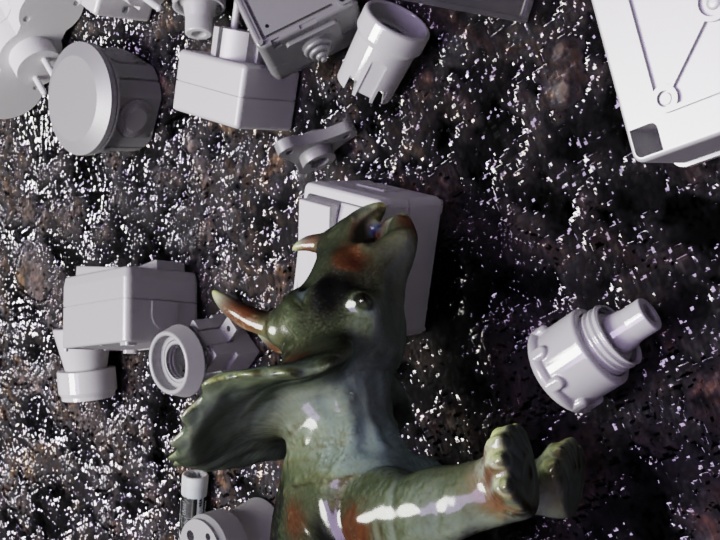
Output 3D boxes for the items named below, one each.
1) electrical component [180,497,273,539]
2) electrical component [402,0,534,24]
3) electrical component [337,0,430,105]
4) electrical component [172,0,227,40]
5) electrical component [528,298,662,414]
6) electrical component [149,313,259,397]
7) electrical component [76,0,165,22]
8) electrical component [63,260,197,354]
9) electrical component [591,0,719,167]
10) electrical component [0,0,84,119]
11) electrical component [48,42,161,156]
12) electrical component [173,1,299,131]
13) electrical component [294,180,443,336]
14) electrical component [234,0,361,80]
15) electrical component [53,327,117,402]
[{"bbox_3d":[-0.085,0.178,0.711,0.045,0.055,0.045,5,97,42],"label":"electrical component"},{"bbox_3d":[0.044,-0.168,0.516,0.063,0.121,0.078,31,114,39],"label":"electrical component"},{"bbox_3d":[0.012,-0.122,0.606,0.040,0.040,0.046,51,130,27],"label":"electrical component"},{"bbox_3d":[-0.104,-0.182,0.699,0.043,0.043,0.062,-12,74,43],"label":"electrical component"},{"bbox_3d":[0.116,0.037,0.522,0.062,0.048,0.048,-39,68,31],"label":"electrical component"},{"bbox_3d":[-0.107,0.059,0.720,0.048,0.055,0.066,53,125,26],"label":"electrical component"},{"bbox_3d":[-0.157,-0.205,0.748,0.077,0.047,0.065,39,119,33],"label":"electrical component"},{"bbox_3d":[-0.168,0.027,0.767,0.096,0.062,0.061,-8,79,43],"label":"electrical component"},{"bbox_3d":[0.162,-0.111,0.457,0.109,0.056,0.108,-19,81,42],"label":"electrical component"},{"bbox_3d":[-0.257,-0.169,0.840,0.138,0.052,0.073,-51,61,33],"label":"electrical component"},{"bbox_3d":[-0.187,-0.123,0.780,0.080,0.051,0.080,5,97,42],"label":"electrical component"},{"bbox_3d":[-0.076,-0.132,0.680,0.066,0.047,0.076,21,108,40],"label":"electrical component"},{"bbox_3d":[0.000,0.000,0.613,0.062,0.061,0.096,17,105,40],"label":"electrical component"},{"bbox_3d":[-0.039,-0.158,0.625,0.062,0.061,0.096,-26,77,1],"label":"electrical component"},{"bbox_3d":[-0.211,0.071,0.825,0.045,0.045,0.055,-3,92,43],"label":"electrical component"}]
